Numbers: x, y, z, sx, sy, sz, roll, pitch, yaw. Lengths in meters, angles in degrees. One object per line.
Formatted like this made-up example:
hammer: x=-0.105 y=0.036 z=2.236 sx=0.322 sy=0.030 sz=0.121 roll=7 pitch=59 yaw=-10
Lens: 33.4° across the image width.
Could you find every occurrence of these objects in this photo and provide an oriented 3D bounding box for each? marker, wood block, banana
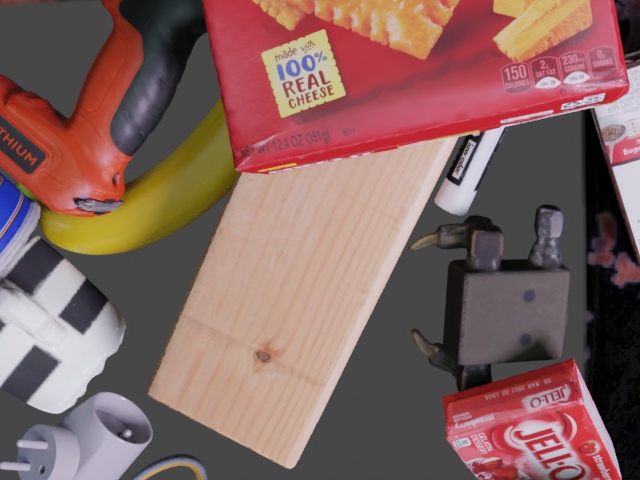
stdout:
marker: x=0.094 y=-0.069 z=0.558 sx=0.020 sy=0.020 sz=0.121 roll=26 pitch=109 yaw=6
wood block: x=-0.004 y=0.001 z=0.563 sx=0.091 sy=0.090 sz=0.206 roll=27 pitch=108 yaw=4
banana: x=-0.089 y=-0.039 z=0.601 sx=0.198 sy=0.037 sz=0.069 roll=-25 pitch=97 yaw=18

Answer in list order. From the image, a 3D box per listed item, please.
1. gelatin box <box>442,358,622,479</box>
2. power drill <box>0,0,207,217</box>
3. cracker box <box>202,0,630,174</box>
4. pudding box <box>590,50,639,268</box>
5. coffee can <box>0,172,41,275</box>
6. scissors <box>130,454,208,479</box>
gelatin box: x=0.114 y=0.107 z=0.571 sx=0.073 sy=0.030 sz=0.089 roll=-18 pitch=135 yaw=16
power drill: x=-0.117 y=-0.121 z=0.561 sx=0.184 sy=0.057 sz=0.188 roll=41 pitch=103 yaw=12
cracker box: x=0.027 y=-0.147 z=0.447 sx=0.164 sy=0.072 sz=0.214 roll=-11 pitch=92 yaw=9
pudding box: x=0.189 y=-0.045 z=0.532 sx=0.090 sy=0.039 sz=0.113 roll=-17 pitch=101 yaw=17
coffee can: x=-0.236 y=-0.028 z=0.568 sx=0.103 sy=0.103 sz=0.140 roll=-35 pitch=115 yaw=19
scissors: x=-0.132 y=0.219 z=0.657 sx=0.096 sy=0.016 sz=0.202 roll=43 pitch=90 yaw=-11
